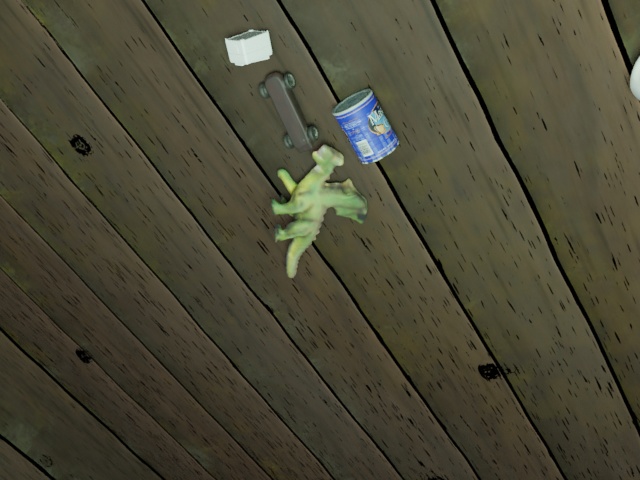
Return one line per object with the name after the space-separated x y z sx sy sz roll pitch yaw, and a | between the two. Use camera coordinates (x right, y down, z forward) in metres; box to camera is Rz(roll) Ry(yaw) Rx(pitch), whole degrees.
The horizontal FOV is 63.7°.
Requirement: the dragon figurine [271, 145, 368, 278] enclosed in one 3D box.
0.004 -0.068 1.355 0.242 0.401 0.125 -2 34 7 | dragon figurine

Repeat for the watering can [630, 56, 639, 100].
0.769 -0.344 0.945 0.343 0.222 0.106 -31 22 30 | watering can
